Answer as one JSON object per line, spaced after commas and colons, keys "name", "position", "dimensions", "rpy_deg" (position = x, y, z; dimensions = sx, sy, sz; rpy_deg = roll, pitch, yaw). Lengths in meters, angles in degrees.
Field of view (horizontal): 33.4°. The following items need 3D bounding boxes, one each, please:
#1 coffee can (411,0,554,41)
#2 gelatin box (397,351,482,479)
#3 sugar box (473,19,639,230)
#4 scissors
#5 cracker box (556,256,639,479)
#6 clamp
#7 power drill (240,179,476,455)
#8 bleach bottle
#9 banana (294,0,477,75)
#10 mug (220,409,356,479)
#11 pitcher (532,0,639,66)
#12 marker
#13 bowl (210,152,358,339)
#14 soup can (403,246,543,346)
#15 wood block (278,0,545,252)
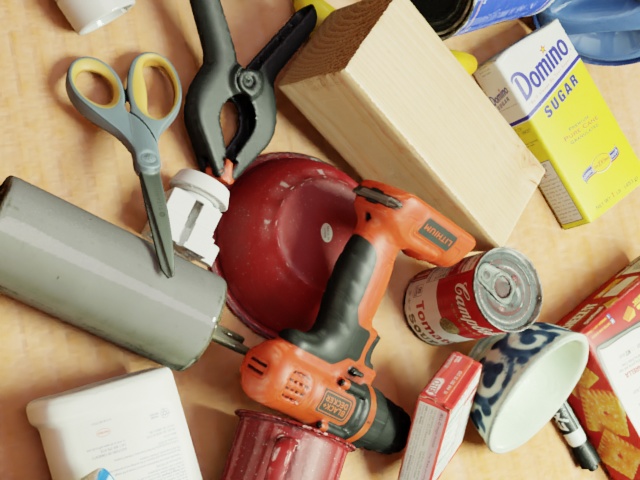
{"name": "coffee can", "position": [0.136, -0.236, 0.934], "dimensions": [0.140, 0.103, 0.103], "rpy_deg": [-24, 91, -41]}
{"name": "gelatin box", "position": [0.093, 0.142, 0.835], "dimensions": [0.030, 0.089, 0.073], "rpy_deg": [21, 32, 20]}
{"name": "sugar box", "position": [0.226, -0.109, 1.000], "dimensions": [0.093, 0.048, 0.176], "rpy_deg": [-35, 98, -27]}
{"name": "scissors", "position": [-0.142, -0.064, 0.764], "dimensions": [0.096, 0.016, 0.201], "rpy_deg": [12, 51, -15]}
{"name": "cracker box", "position": [0.315, 0.137, 0.978], "dimensions": [0.164, 0.072, 0.213], "rpy_deg": [-34, 97, -30]}
{"name": "clamp", "position": [-0.072, -0.131, 0.830], "dimensions": [0.120, 0.039, 0.171], "rpy_deg": [23, 74, -27]}
{"name": "power drill", "position": [0.043, 0.063, 0.801], "dimensions": [0.184, 0.057, 0.187], "rpy_deg": [33, 82, -46]}
{"name": "bleach bottle", "position": [-0.119, 0.219, 0.722], "dimensions": [0.102, 0.068, 0.251], "rpy_deg": [-13, 88, -25]}
{"name": "banana", "position": [0.054, -0.169, 0.924], "dimensions": [0.197, 0.037, 0.069], "rpy_deg": [22, 70, -23]}
{"name": "mug", "position": [-0.029, 0.171, 0.755], "dimensions": [0.093, 0.117, 0.081], "rpy_deg": [17, 74, 2]}
{"name": "pitcher", "position": [0.285, -0.304, 1.042], "dimensions": [0.149, 0.145, 0.242], "rpy_deg": [35, 59, -32]}
{"name": "marker", "position": [0.214, 0.153, 0.948], "dimensions": [0.020, 0.020, 0.121], "rpy_deg": [-33, 95, -31]}
{"name": "bowl", "position": [-0.006, 0.001, 0.840], "dimensions": [0.161, 0.055, 0.162], "rpy_deg": [7, 74, -28]}
{"name": "soup can", "position": [0.123, 0.048, 0.872], "dimensions": [0.068, 0.102, 0.068], "rpy_deg": [7, 75, -28]}
{"name": "wood block", "position": [0.077, -0.090, 0.863], "dimensions": [0.206, 0.090, 0.090], "rpy_deg": [45, 63, -27]}
